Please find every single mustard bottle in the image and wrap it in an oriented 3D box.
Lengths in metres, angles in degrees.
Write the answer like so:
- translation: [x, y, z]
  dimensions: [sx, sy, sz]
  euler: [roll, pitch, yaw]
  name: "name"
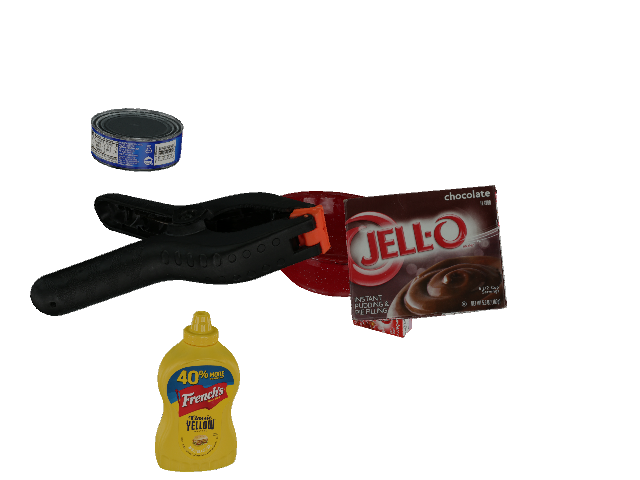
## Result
- translation: [-0.144, 0.175, 1.258]
  dimensions: [0.096, 0.192, 0.058]
  euler: [0, 16, -15]
  name: "mustard bottle"

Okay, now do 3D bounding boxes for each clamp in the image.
- translation: [-0.083, 0.006, 0.627]
  dimensions: [0.172, 0.039, 0.120]
  euler: [-3, 36, 23]
  name: "clamp"

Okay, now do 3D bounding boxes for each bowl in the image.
- translation: [0.015, 0.009, 1.012]
  dimensions: [0.162, 0.055, 0.162]
  euler: [5, 24, -3]
  name: "bowl"

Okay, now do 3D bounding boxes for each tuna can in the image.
- translation: [-0.173, -0.095, 1.003]
  dimensions: [0.086, 0.034, 0.086]
  euler: [6, 24, -3]
  name: "tuna can"

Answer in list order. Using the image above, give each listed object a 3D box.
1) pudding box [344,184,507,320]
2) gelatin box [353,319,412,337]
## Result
- translation: [0.076, 0.011, 0.779]
  dimensions: [0.113, 0.090, 0.039]
  euler: [-5, -8, 6]
  name: "pudding box"
- translation: [0.076, 0.071, 1.336]
  dimensions: [0.073, 0.089, 0.030]
  euler: [13, 31, 31]
  name: "gelatin box"
